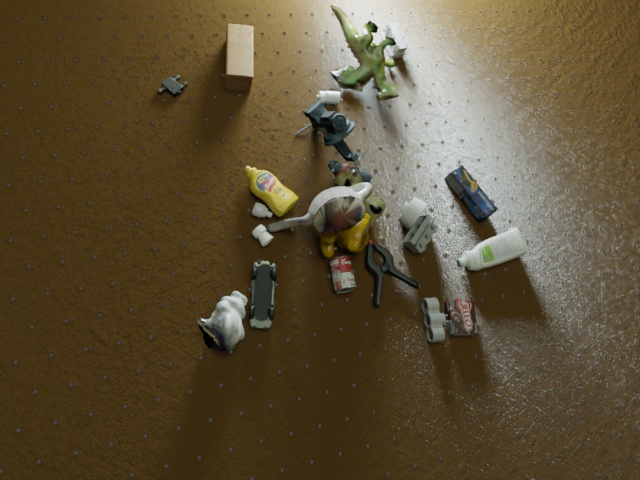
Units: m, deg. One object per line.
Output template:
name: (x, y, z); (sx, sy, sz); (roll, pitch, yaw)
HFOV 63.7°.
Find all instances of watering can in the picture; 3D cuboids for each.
watering can: (0.005, -0.077, 1.526); (0.347, 0.227, 0.103); (-26, 108, 1)

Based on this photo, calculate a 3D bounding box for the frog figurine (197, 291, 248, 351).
frog figurine: (-0.249, 0.225, 1.438); (0.162, 0.123, 0.135); (-39, 117, -32)

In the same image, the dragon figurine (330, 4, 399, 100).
dragon figurine: (0.137, -0.661, 1.877); (0.411, 0.121, 0.245); (38, 74, 3)
